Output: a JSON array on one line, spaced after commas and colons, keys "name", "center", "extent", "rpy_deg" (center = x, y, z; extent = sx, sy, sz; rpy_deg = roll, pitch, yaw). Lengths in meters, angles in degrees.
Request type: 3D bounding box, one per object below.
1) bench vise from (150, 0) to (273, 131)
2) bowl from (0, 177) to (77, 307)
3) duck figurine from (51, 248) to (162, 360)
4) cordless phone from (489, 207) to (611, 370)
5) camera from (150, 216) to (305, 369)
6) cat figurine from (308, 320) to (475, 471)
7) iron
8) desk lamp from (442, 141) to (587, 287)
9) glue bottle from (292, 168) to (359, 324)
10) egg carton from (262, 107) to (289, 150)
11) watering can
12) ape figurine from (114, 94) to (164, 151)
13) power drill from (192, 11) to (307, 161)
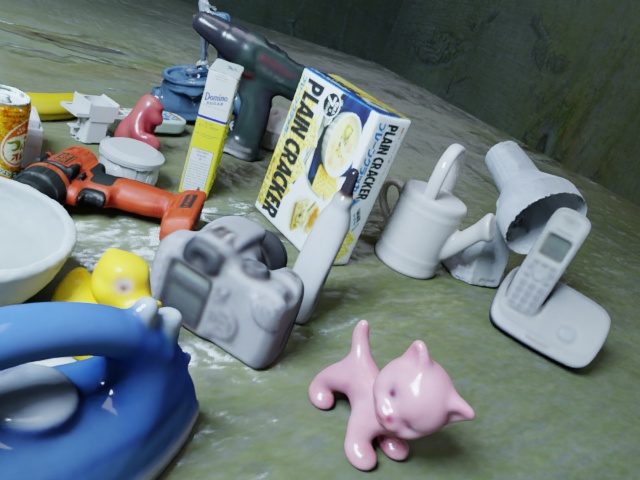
[{"name": "bench vise", "center": [-0.183, -0.306, 1.034], "extent": [0.208, 0.220, 0.121], "rpy_deg": [4, 30, -38]}, {"name": "bowl", "center": [-0.283, 0.011, 0.446], "extent": [0.167, 0.075, 0.167], "rpy_deg": [19, 23, -9]}, {"name": "duck figurine", "center": [-0.168, 0.046, 0.463], "extent": [0.104, 0.086, 0.078], "rpy_deg": [34, 25, 23]}, {"name": "cordless phone", "center": [0.324, 0.063, 0.754], "extent": [0.147, 0.185, 0.094], "rpy_deg": [30, 24, 16]}, {"name": "camera", "center": [-0.071, 0.031, 0.565], "extent": [0.143, 0.101, 0.137], "rpy_deg": [30, 24, 15]}, {"name": "cat figurine", "center": [0.059, 0.121, 0.471], "extent": [0.067, 0.118, 0.127], "rpy_deg": [4, 30, -38]}, {"name": "iron", "center": [-0.154, 0.087, 0.317], "extent": [0.118, 0.141, 0.259], "rpy_deg": [37, 27, 29]}, {"name": "desk lamp", "center": [0.277, -0.033, 0.879], "extent": [0.118, 0.213, 0.202], "rpy_deg": [11, 26, -26]}, {"name": "glue bottle", "center": [0.006, 0.002, 0.606], "extent": [0.037, 0.173, 0.078], "rpy_deg": [25, 23, 5]}, {"name": "egg carton", "center": [-0.049, -0.209, 1.141], "extent": [0.151, 0.069, 0.107], "rpy_deg": [14, 25, -20]}, {"name": "watering can", "center": [0.169, -0.045, 0.832], "extent": [0.173, 0.194, 0.101], "rpy_deg": [24, 23, 1]}, {"name": "ape figurine", "center": [-0.253, -0.165, 0.830], "extent": [0.076, 0.092, 0.078], "rpy_deg": [19, 23, -9]}, {"name": "power drill", "center": [-0.130, -0.251, 0.981], "extent": [0.230, 0.208, 0.075], "rpy_deg": [15, 24, -17]}]
